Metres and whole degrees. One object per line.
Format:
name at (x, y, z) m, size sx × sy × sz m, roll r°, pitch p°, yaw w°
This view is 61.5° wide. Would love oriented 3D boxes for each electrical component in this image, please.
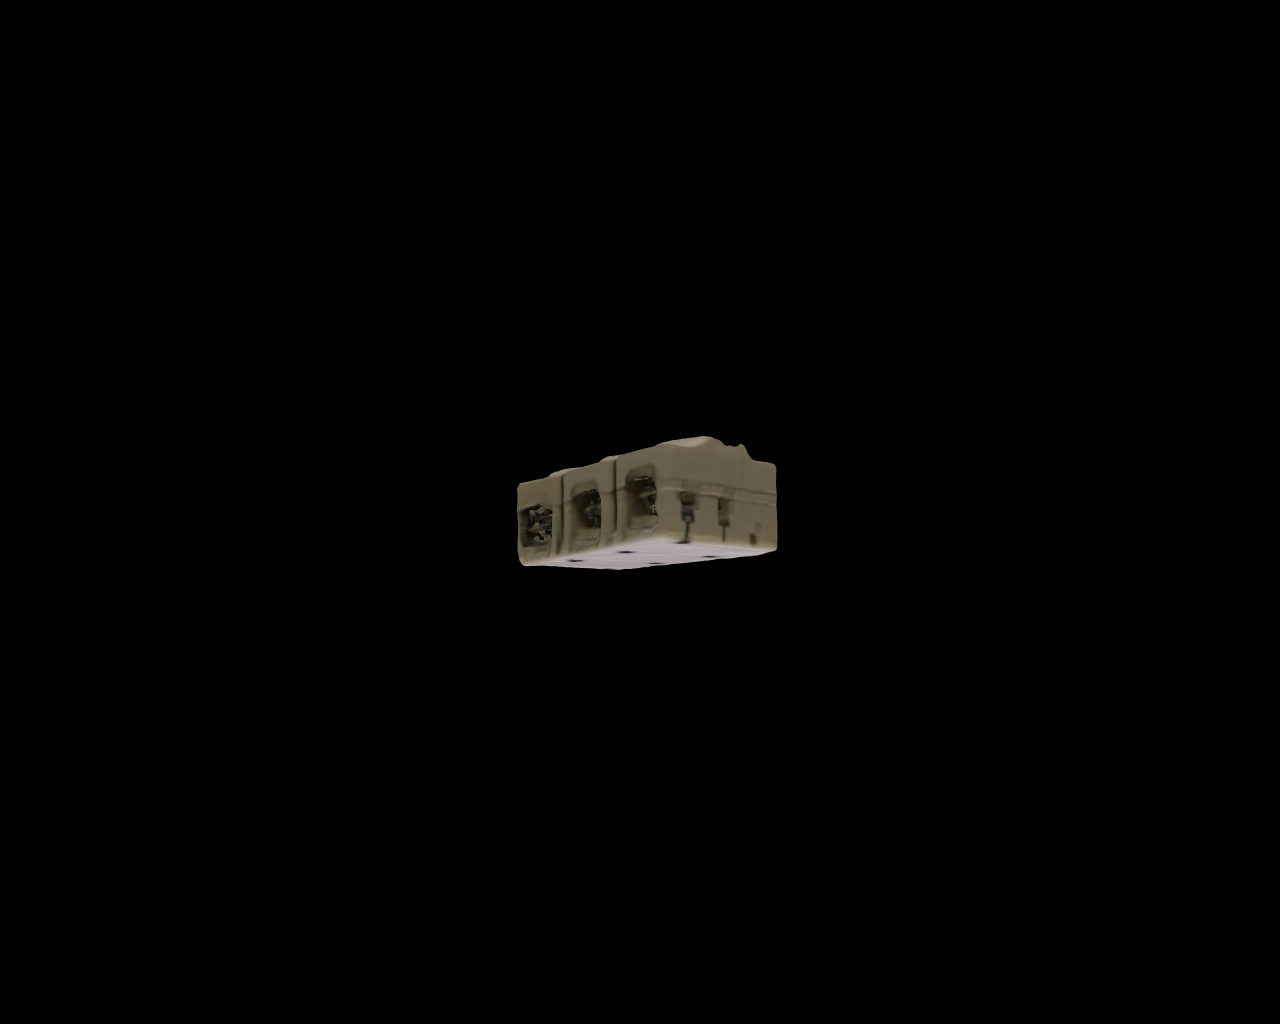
electrical component at (0.001, -0.003, 0.650) m, size 0.089 × 0.061 × 0.150 m, roll 7°, pitch -11°, yaw -39°
